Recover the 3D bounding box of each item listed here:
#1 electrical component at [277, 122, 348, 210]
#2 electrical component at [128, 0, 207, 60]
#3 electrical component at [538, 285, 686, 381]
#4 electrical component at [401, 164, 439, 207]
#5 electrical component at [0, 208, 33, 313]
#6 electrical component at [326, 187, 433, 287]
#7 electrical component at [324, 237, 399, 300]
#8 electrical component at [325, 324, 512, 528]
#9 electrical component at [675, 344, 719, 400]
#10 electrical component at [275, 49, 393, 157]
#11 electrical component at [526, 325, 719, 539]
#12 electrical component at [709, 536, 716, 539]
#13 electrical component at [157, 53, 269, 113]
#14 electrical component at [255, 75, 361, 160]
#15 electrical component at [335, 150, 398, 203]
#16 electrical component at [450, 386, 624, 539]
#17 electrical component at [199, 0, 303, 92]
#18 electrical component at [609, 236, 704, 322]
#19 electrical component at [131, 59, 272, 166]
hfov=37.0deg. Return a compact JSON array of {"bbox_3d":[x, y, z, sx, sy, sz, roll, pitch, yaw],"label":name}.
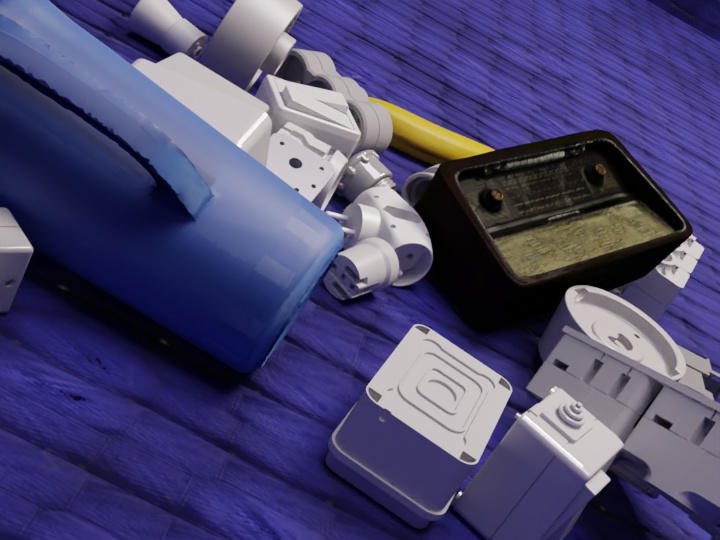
[{"bbox_3d":[-0.046,-0.077,0.853,0.057,0.058,0.078,28,27,1],"label":"electrical component"},{"bbox_3d":[-0.172,-0.217,0.981,0.065,0.044,0.044,39,28,5],"label":"electrical component"},{"bbox_3d":[0.190,0.069,0.837,0.108,0.060,0.108,24,28,-13],"label":"electrical component"},{"bbox_3d":[0.068,-0.070,0.967,0.045,0.045,0.055,37,27,13],"label":"electrical component"},{"bbox_3d":[-0.212,0.007,0.555,0.083,0.047,0.075,-2,41,-46],"label":"electrical component"},{"bbox_3d":[0.009,-0.030,0.843,0.079,0.043,0.077,12,32,-31],"label":"electrical component"},{"bbox_3d":[0.000,0.000,0.789,0.040,0.040,0.046,41,34,20],"label":"electrical component"},{"bbox_3d":[0.037,0.092,0.649,0.078,0.057,0.113,34,27,6],"label":"electrical component"},{"bbox_3d":[0.261,0.096,0.885,0.081,0.042,0.063,26,31,-7],"label":"electrical component"},{"bbox_3d":[-0.017,-0.157,1.021,0.074,0.052,0.138,-5,44,-49],"label":"electrical component"},{"bbox_3d":[0.201,0.115,0.683,0.105,0.060,0.186,39,-4,-33],"label":"electrical component"},{"bbox_3d":[0.250,0.214,0.663,0.074,0.052,0.138,18,30,-23],"label":"electrical component"},{"bbox_3d":[-0.132,-0.121,0.849,0.100,0.048,0.099,31,27,1],"label":"electrical component"},{"bbox_3d":[-0.055,-0.125,0.919,0.096,0.061,0.061,15,31,-28],"label":"electrical component"},{"bbox_3d":[0.012,-0.067,0.909,0.062,0.048,0.048,46,30,13],"label":"electrical component"},{"bbox_3d":[0.111,0.119,0.636,0.061,0.096,0.062,41,30,19],"label":"electrical component"},{"bbox_3d":[-0.094,-0.208,0.977,0.060,0.108,0.108,34,27,-7],"label":"electrical component"},{"bbox_3d":[0.280,-0.012,1.063,0.089,0.061,0.150,37,28,11],"label":"electrical component"},{"bbox_3d":[-0.125,-0.084,0.737,0.113,0.078,0.057,24,47,10],"label":"electrical component"}]
